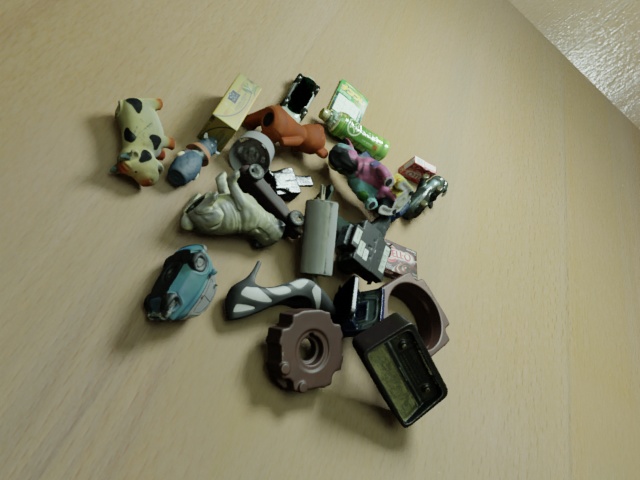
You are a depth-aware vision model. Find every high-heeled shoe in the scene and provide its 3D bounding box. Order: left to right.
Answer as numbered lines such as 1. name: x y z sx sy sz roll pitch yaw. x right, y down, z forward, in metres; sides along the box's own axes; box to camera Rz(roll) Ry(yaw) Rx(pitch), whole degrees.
1. high-heeled shoe: -0.077 0.146 1.126 0.248 0.086 0.145 31 60 -20

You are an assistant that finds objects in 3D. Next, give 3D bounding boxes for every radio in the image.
1. radio: 0.176 0.277 1.158 0.131 0.073 0.229 -33 114 -8

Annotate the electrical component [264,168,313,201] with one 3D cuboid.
1. electrical component: -0.079 -0.135 1.298 0.119 0.048 0.075 -10 72 -41

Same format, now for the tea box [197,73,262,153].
1. tea box: -0.210 -0.299 1.258 0.068 0.098 0.170 35 51 -17

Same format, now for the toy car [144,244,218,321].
1. toy car: -0.247 0.092 1.007 0.102 0.109 0.161 43 54 -33

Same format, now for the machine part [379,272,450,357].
1. machine part: 0.204 0.196 1.302 0.201 0.087 0.201 -24 80 -43

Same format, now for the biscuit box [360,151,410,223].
1. biscuit box: 0.157 -0.143 1.476 0.202 0.059 0.063 52 45 -1

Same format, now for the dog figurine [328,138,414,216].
1. dog figurine: 0.116 -0.171 1.390 0.191 0.108 0.219 13 29 -50

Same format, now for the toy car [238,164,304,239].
1. toy car: -0.111 -0.087 1.218 0.202 0.089 0.053 47 50 -4

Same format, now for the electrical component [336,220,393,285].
1. electrical component: 0.099 0.023 1.249 0.134 0.058 0.115 41 53 -26

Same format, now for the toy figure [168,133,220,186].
1. toy figure: -0.274 -0.178 1.167 0.058 0.064 0.154 14 43 14

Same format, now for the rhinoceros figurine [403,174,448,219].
1. rhinoceros figurine: 0.308 -0.127 1.552 0.073 0.112 0.190 36 56 22

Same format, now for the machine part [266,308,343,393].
1. machine part: -0.028 0.222 1.095 0.179 0.056 0.179 5 82 -37

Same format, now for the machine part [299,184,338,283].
1. machine part: -0.002 -0.004 1.216 0.079 0.079 0.243 7 85 -35

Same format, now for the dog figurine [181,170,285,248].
1. dog figurine: -0.181 -0.030 1.139 0.172 0.121 0.190 -41 114 -11

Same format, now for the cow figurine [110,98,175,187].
1. cow figurine: -0.368 -0.199 1.091 0.127 0.085 0.195 -4 70 -45

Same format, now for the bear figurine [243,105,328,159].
1. bear figurine: -0.078 -0.259 1.345 0.195 0.132 0.120 18 55 -51

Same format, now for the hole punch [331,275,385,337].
1. hole punch: 0.083 0.156 1.209 0.092 0.115 0.142 21 52 -19

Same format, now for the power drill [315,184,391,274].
1. power drill: 0.070 -0.040 1.346 0.207 0.086 0.232 46 49 -17

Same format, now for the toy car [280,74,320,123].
1. toy car: -0.058 -0.379 1.451 0.073 0.056 0.202 31 49 -11
